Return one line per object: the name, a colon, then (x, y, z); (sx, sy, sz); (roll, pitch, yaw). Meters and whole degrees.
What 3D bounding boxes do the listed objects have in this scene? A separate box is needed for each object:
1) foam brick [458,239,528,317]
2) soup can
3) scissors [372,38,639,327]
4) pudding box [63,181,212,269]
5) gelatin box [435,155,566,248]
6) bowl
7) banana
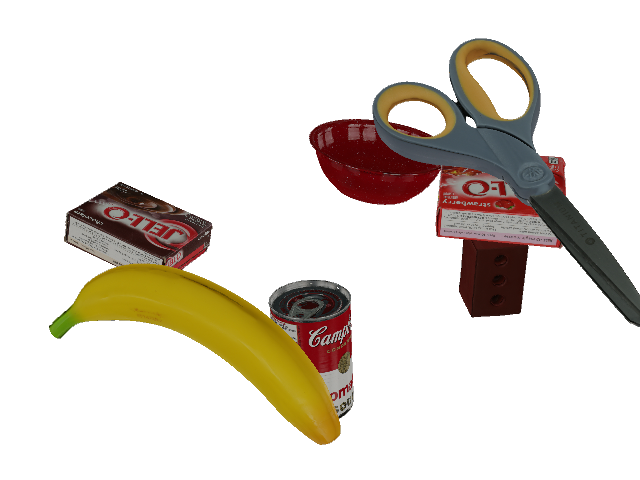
foam brick: (0.169, 0.028, 1.047); (0.053, 0.078, 0.051); (-3, 28, -6)
soup can: (-0.007, 0.094, 0.894); (0.068, 0.102, 0.068); (-2, 25, 1)
scissors: (0.081, -0.029, 0.513); (0.096, 0.202, 0.016); (-12, -43, 4)
pudding box: (-0.175, -0.008, 1.028); (0.113, 0.039, 0.089); (22, 29, 16)
gelatin box: (0.128, -0.031, 0.755); (0.089, 0.030, 0.073); (5, 39, 7)
bowl: (0.064, -0.084, 1.207); (0.162, 0.055, 0.162); (6, 27, -3)
banana: (-0.071, 0.059, 0.661); (0.198, 0.070, 0.037); (21, 21, 12)
